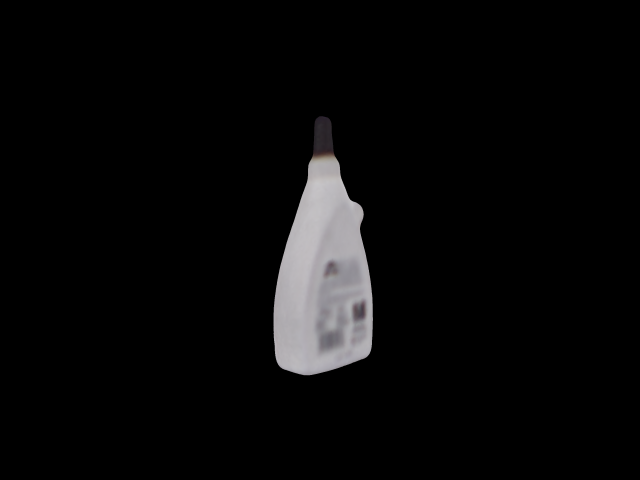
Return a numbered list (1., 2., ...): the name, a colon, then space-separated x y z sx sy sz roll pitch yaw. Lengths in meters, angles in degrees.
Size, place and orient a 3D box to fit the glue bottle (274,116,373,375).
1. glue bottle: 0.004 0.001 0.400 0.037 0.173 0.078 4 6 44
